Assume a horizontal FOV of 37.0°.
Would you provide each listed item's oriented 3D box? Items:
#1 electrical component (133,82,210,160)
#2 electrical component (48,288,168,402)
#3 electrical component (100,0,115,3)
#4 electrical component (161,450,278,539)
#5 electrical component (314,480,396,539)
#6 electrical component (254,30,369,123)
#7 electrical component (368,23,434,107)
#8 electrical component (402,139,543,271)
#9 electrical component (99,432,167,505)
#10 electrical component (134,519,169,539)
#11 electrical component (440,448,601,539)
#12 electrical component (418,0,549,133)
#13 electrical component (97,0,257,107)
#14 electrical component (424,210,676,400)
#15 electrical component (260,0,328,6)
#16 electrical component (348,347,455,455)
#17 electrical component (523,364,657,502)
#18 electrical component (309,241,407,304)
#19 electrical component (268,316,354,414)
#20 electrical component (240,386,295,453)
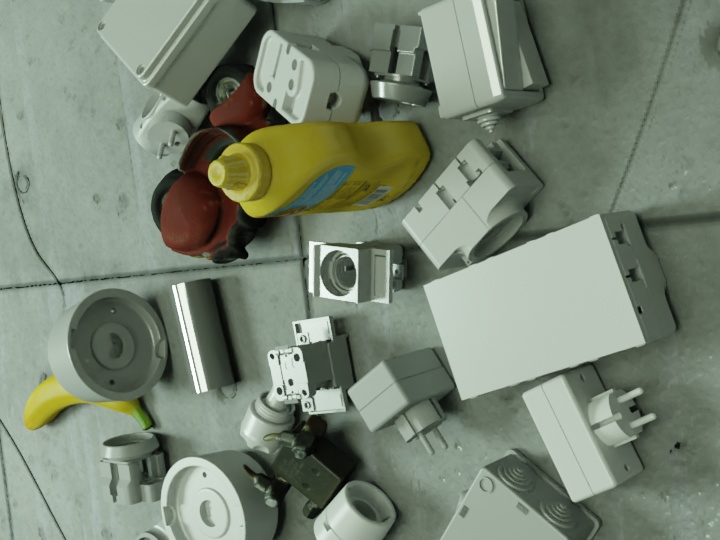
[{"bbox_3d":[-0.170,-0.131,0.969,0.077,0.044,0.079,-41,31,34],"label":"electrical component"},{"bbox_3d":[-0.247,0.076,1.035,0.060,0.108,0.108,-18,85,44],"label":"electrical component"},{"bbox_3d":[-0.203,-0.260,0.990,0.066,0.047,0.076,-24,82,38],"label":"electrical component"},{"bbox_3d":[-0.123,0.216,0.982,0.108,0.060,0.108,6,100,37],"label":"electrical component"},{"bbox_3d":[-0.003,0.208,0.892,0.055,0.055,0.047,46,117,24],"label":"electrical component"},{"bbox_3d":[-0.037,-0.151,0.857,0.095,0.059,0.053,45,127,48],"label":"electrical component"},{"bbox_3d":[0.034,-0.155,0.820,0.066,0.048,0.055,14,97,36],"label":"electrical component"},{"bbox_3d":[0.085,-0.045,0.791,0.055,0.050,0.089,53,123,20],"label":"electrical component"},{"bbox_3d":[-0.225,0.194,1.062,0.078,0.058,0.057,-2,98,39],"label":"electrical component"},{"bbox_3d":[-0.183,0.272,1.039,0.089,0.056,0.050,-43,70,34],"label":"electrical component"},{"bbox_3d":[0.115,0.197,0.800,0.100,0.048,0.099,39,118,28],"label":"electrical component"},{"bbox_3d":[0.091,-0.147,0.765,0.061,0.062,0.096,-13,88,39],"label":"electrical component"},{"bbox_3d":[-0.159,-0.214,0.925,0.108,0.056,0.108,-51,49,10],"label":"electrical component"},{"bbox_3d":[0.132,0.026,0.755,0.150,0.062,0.089,-24,81,38],"label":"electrical component"},{"bbox_3d":[-0.073,-0.239,0.872,0.079,0.077,0.043,8,101,37],"label":"electrical component"},{"bbox_3d":[0.042,0.108,0.835,0.047,0.066,0.076,-43,70,34],"label":"electrical component"},{"bbox_3d":[0.170,0.106,0.746,0.076,0.047,0.083,-33,76,37],"label":"electrical component"},{"bbox_3d":[0.000,0.000,0.855,0.081,0.064,0.042,8,100,37],"label":"electrical component"},{"bbox_3d":[-0.041,0.082,0.898,0.042,0.064,0.081,-11,89,38],"label":"electrical component"},{"bbox_3d":[-0.077,0.126,0.945,0.043,0.043,0.062,37,116,29],"label":"electrical component"}]
